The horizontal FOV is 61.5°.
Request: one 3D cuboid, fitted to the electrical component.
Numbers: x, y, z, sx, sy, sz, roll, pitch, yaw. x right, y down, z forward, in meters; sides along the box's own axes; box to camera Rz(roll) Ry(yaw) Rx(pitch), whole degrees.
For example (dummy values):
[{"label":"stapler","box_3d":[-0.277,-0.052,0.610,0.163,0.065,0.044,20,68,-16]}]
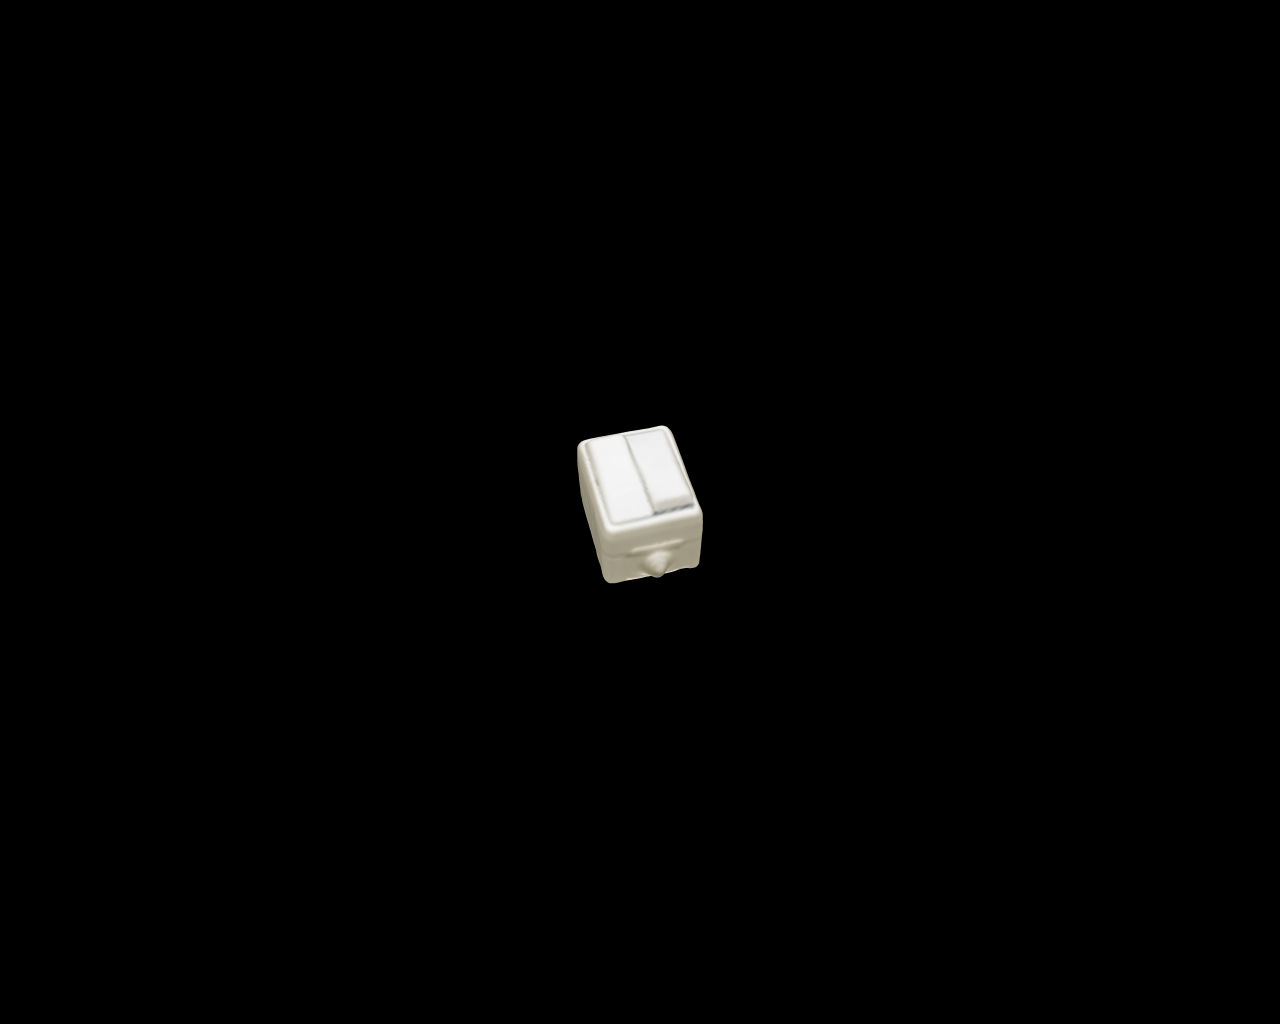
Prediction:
[{"label":"electrical component","box_3d":[0.001,-0.003,0.650,0.062,0.096,0.061,-11,-39,-9]}]
